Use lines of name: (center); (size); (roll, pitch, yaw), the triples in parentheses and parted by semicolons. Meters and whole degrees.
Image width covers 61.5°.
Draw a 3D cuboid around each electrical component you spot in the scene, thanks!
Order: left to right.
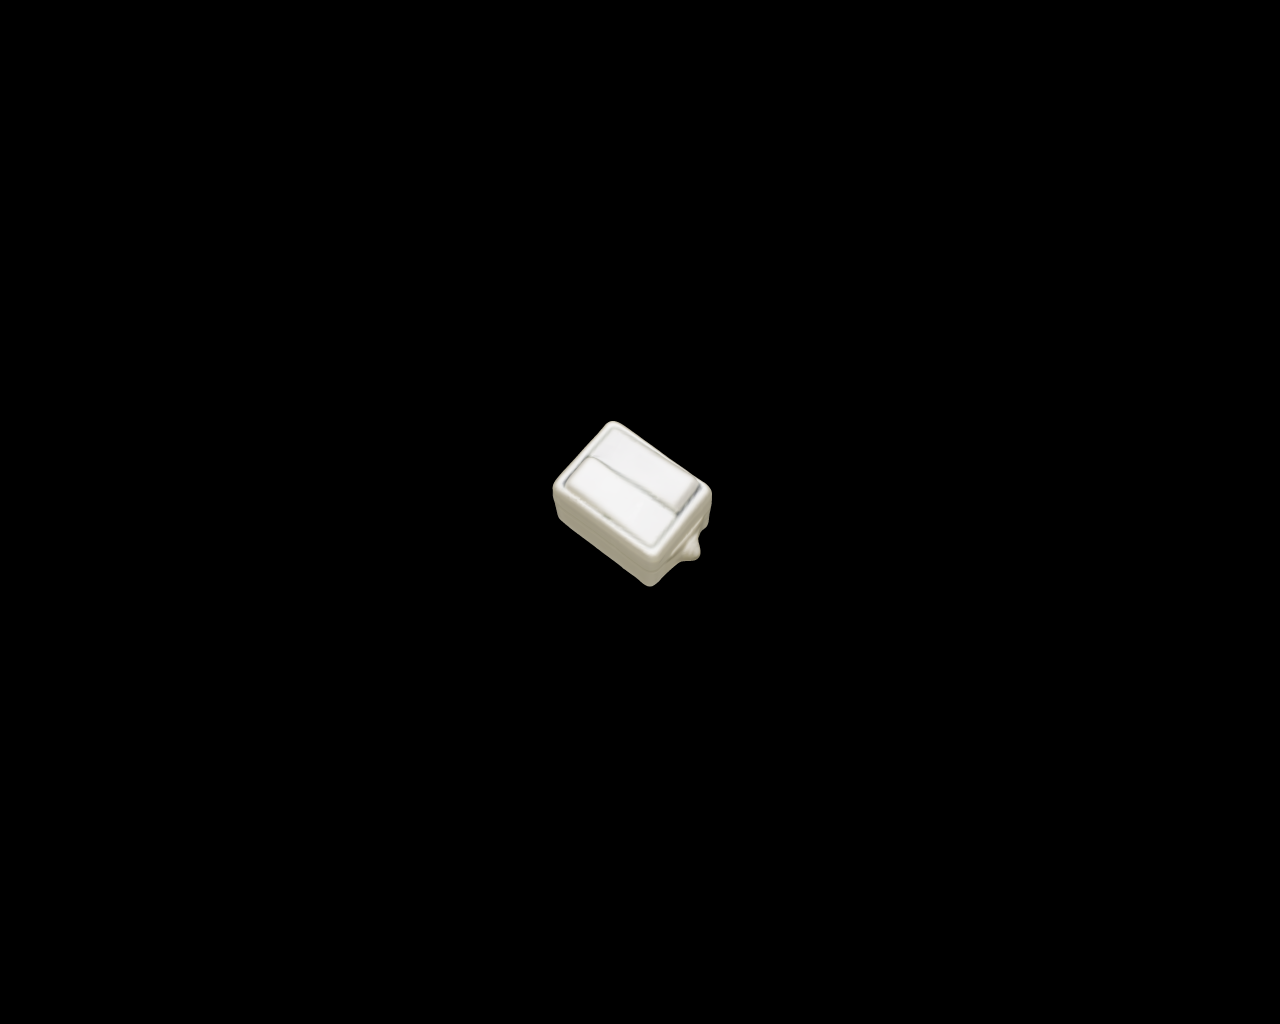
electrical component: (0.001, -0.003, 0.650); (0.096, 0.062, 0.061); (37, -19, 15)
